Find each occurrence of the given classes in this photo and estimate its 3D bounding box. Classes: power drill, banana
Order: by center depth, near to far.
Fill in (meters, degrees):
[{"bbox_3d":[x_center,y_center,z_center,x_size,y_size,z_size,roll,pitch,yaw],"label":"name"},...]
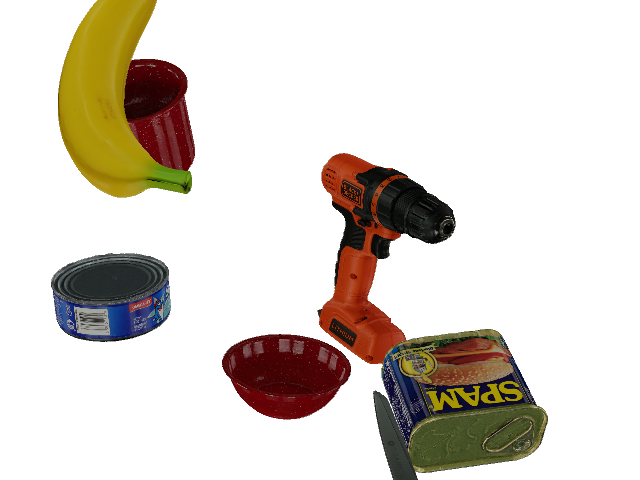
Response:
[{"bbox_3d":[-0.119,-0.090,0.625,0.069,0.198,0.037,-8,-39,-9],"label":"banana"},{"bbox_3d":[0.059,0.022,1.046,0.057,0.188,0.185,-6,23,-31],"label":"power drill"}]

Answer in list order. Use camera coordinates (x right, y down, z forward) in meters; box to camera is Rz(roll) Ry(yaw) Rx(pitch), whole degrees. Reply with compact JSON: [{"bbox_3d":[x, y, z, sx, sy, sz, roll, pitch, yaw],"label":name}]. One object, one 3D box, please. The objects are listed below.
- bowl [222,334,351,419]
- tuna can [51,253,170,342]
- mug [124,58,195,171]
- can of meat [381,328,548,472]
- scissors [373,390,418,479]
[{"bbox_3d":[-0.043,0.178,1.340,0.162,0.055,0.162,3,22,-1],"label":"bowl"},{"bbox_3d":[-0.154,0.041,0.790,0.086,0.034,0.086,-1,23,0],"label":"tuna can"},{"bbox_3d":[-0.160,-0.108,0.950,0.093,0.081,0.117,-15,44,-8],"label":"mug"},{"bbox_3d":[0.101,0.114,0.778,0.102,0.057,0.084,-5,40,-12],"label":"can of meat"},{"bbox_3d":[0.071,0.154,0.596,0.096,0.016,0.201,7,31,3],"label":"scissors"}]
